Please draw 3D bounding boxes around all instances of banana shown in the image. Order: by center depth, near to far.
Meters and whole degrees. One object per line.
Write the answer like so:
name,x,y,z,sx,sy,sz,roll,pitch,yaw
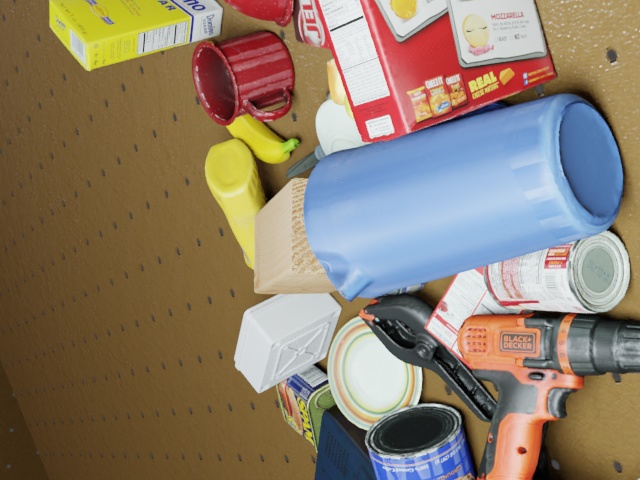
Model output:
banana,-0.086,-0.149,1.241,0.198,0.037,0.070,49,128,27

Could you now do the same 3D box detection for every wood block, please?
wood block,-0.006,0.002,1.084,0.206,0.090,0.091,147,123,-75

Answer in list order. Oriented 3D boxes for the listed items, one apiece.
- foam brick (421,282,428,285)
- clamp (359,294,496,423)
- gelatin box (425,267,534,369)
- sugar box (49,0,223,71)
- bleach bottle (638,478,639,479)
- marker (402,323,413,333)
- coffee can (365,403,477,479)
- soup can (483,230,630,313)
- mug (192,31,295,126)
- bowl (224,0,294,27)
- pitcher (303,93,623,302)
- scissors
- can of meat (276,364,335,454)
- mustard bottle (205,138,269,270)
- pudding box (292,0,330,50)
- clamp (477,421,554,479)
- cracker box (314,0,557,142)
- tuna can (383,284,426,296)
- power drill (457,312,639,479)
foam brick,0.099,-0.008,1.016,0.078,0.052,0.051,49,146,27
clamp,0.117,0.095,1.045,0.172,0.039,0.120,32,130,20
gelatin box,0.147,0.068,0.972,0.073,0.030,0.089,40,116,28
sugar box,-0.209,-0.255,1.223,0.093,0.176,0.048,48,147,29
bleach bottle,0.339,0.288,0.818,0.251,0.068,0.103,39,140,36
marker,0.097,0.100,1.125,0.121,0.020,0.020,39,140,39
coffee can,0.113,0.257,1.112,0.103,0.102,0.140,12,122,56
soup can,0.192,0.025,0.871,0.102,0.068,0.068,-3,107,59
mug,-0.075,-0.172,1.156,0.117,0.081,0.093,49,146,30
bowl,-0.076,-0.287,1.063,0.162,0.055,0.162,165,90,-78
pitcher,0.116,-0.044,0.864,0.243,0.144,0.149,-15,86,43
scissors,0.003,-0.113,1.134,0.202,0.016,0.096,4,114,57
can of meat,-0.009,0.203,1.324,0.084,0.057,0.102,32,141,49
mustard bottle,-0.078,-0.021,1.254,0.096,0.058,0.191,-107,-2,-45
pudding box,0.006,-0.241,1.021,0.090,0.039,0.113,26,130,51
clamp,0.193,0.200,0.996,0.210,0.036,0.164,134,129,-71
cracker box,0.075,-0.198,0.813,0.072,0.163,0.214,-8,103,58
tuna can,0.071,0.020,1.098,0.086,0.033,0.086,38,140,41
power drill,0.196,0.153,0.877,0.185,0.057,0.187,-1,83,40
